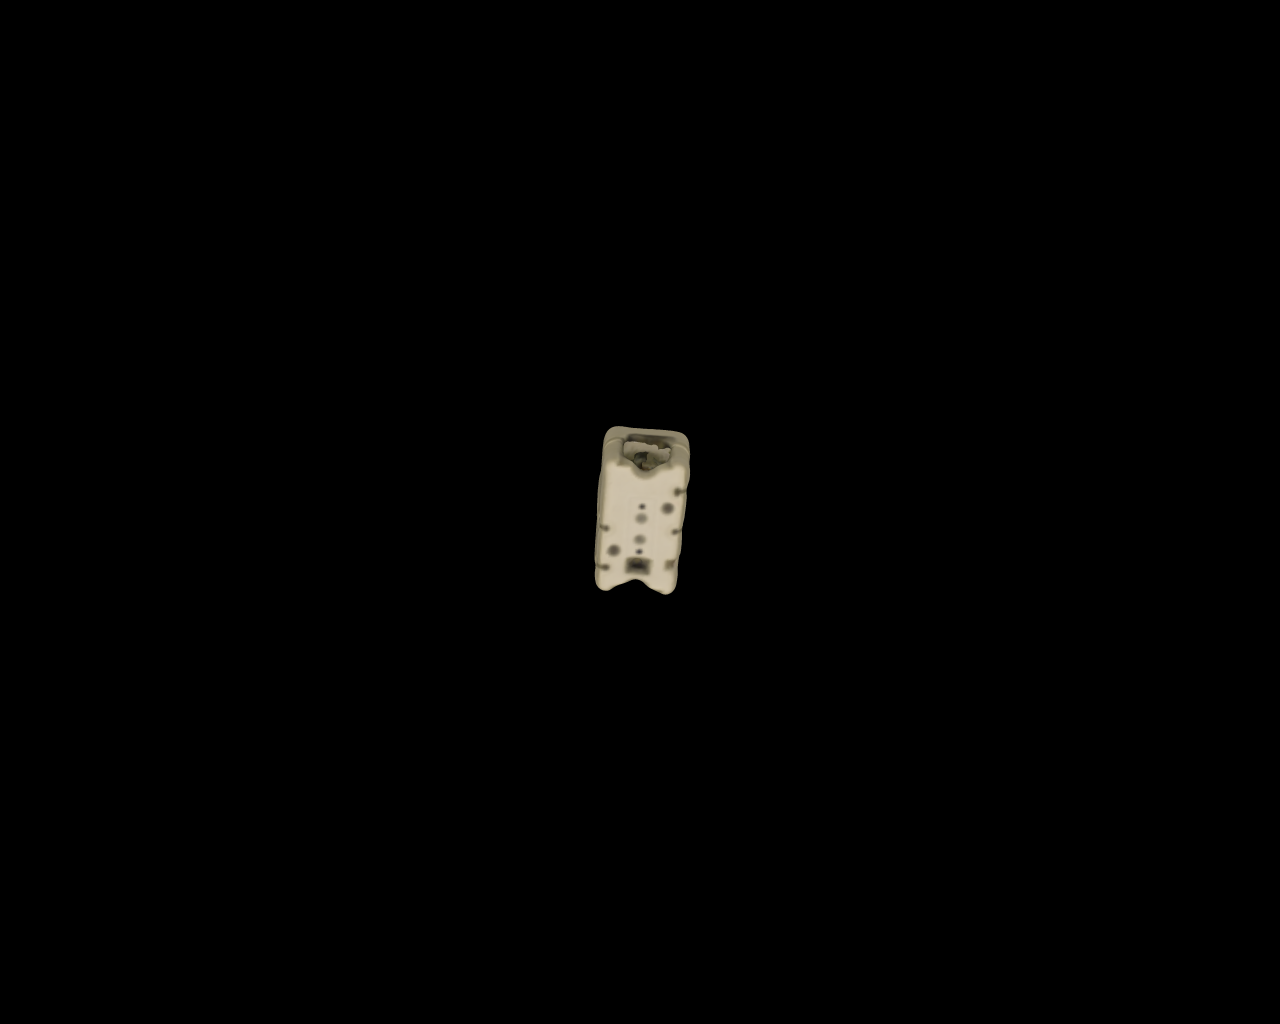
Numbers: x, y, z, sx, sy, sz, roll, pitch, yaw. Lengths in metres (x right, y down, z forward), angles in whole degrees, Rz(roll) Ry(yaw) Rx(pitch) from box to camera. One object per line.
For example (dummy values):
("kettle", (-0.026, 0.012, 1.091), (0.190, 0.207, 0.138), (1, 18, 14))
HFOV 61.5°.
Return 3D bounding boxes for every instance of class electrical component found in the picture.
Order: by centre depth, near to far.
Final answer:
("electrical component", (0.001, -0.003, 0.650), (0.050, 0.089, 0.056), (4, 28, -2))
